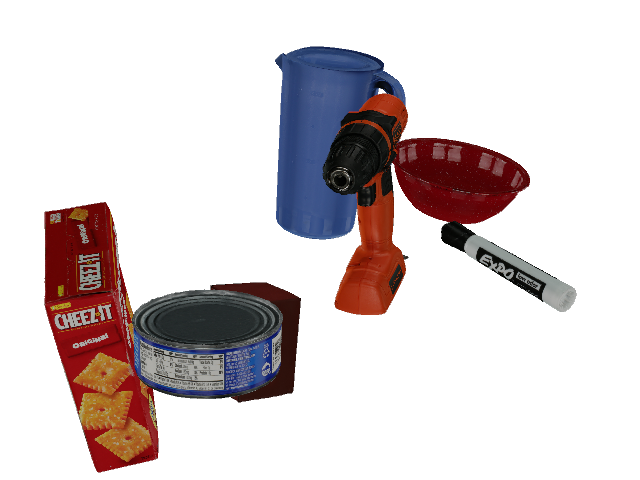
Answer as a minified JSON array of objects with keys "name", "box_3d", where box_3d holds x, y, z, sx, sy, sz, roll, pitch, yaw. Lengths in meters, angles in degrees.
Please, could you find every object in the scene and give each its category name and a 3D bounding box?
[{"name":"tuna can","box_3d":[-0.064,0.059,0.613,0.086,0.034,0.086,1,18,-1]},{"name":"pitcher","box_3d":[0.014,-0.127,1.411,0.144,0.243,0.149,-2,23,-19]},{"name":"power drill","box_3d":[0.044,-0.028,1.000,0.057,0.188,0.184,8,27,16]},{"name":"bowl","box_3d":[0.152,-0.063,1.210,0.162,0.055,0.162,8,25,-4]},{"name":"cracker box","box_3d":[-0.217,0.094,1.060,0.072,0.214,0.164,-11,34,-8]},{"name":"marker","box_3d":[0.131,0.016,0.764,0.020,0.020,0.121,0,24,-42]},{"name":"foam brick","box_3d":[-0.052,0.075,0.814,0.052,0.078,0.051,-4,14,-35]}]
